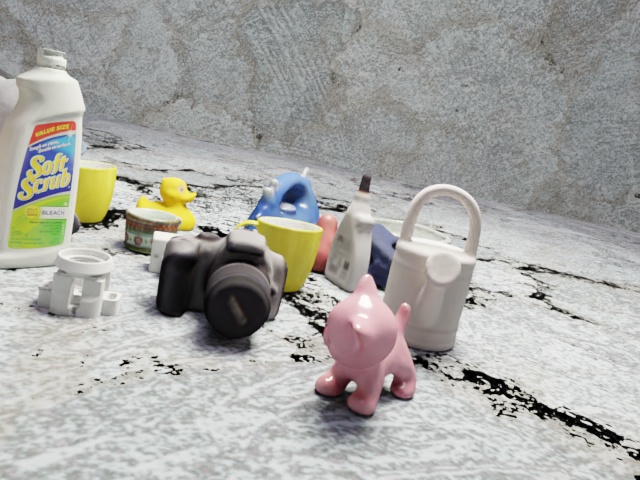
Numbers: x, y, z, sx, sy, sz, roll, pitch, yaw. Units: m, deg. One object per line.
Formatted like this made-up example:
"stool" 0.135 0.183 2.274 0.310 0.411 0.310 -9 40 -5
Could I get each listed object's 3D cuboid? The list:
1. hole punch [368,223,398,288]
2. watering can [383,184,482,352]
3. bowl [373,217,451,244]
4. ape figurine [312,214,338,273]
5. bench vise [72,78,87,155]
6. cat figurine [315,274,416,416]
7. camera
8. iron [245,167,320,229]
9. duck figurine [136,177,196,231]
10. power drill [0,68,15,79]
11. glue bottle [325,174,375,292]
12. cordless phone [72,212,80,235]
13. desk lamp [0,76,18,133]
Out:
"hole punch" 0.113 0.027 0.927 0.100 0.091 0.109 17 13 20
"watering can" 0.141 0.030 0.696 0.101 0.194 0.172 8 13 -17
"bowl" 0.154 0.014 1.066 0.167 0.075 0.167 12 12 -2
"ape figurine" 0.009 0.003 0.930 0.077 0.092 0.076 19 14 28
"bench vise" -0.501 -0.200 1.052 0.122 0.220 0.206 3 15 -36
"cat figurine" 0.047 0.089 0.520 0.067 0.118 0.128 21 15 35
"camera" -0.104 0.043 0.624 0.143 0.101 0.136 10 12 -10
"iron" -0.069 -0.053 0.995 0.118 0.141 0.259 15 13 13
"duck figurine" -0.265 -0.068 1.001 0.104 0.086 0.077 10 12 -8
"power drill" -0.578 -0.203 1.019 0.076 0.208 0.229 9 13 -14
"glue bottle" 0.053 -0.014 0.858 0.037 0.173 0.078 4 14 -31
"cordless phone" -0.397 -0.099 0.779 0.147 0.185 0.094 16 13 17
"desk lamp" -0.496 -0.155 0.867 0.203 0.213 0.118 15 13 12
